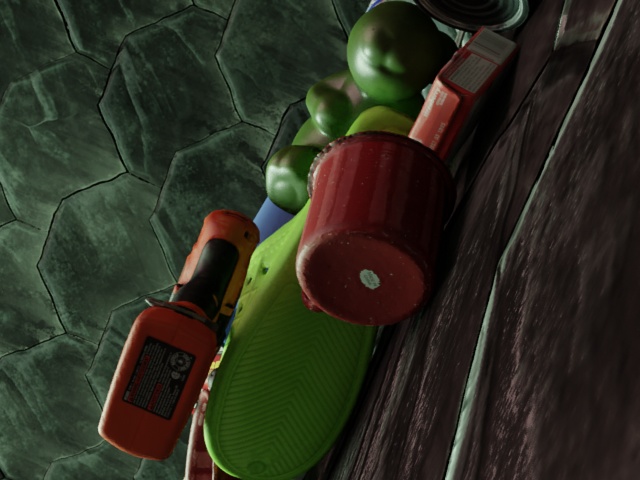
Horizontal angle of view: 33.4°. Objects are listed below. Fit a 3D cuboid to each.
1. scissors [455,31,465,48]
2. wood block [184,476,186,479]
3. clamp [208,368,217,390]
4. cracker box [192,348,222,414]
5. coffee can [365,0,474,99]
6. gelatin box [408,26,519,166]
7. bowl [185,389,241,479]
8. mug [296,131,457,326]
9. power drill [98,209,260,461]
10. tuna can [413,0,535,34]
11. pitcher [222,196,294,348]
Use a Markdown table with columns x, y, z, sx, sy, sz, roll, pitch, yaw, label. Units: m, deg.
| x | y | z | sx | sy | sz | roll | pitch | yaw | label |
| --- | --- | --- | --- | --- | --- | --- | --- | --- | --- |
| 0.089 | -0.087 | 0.858 | 0.096 | 0.016 | 0.202 | -79 | 6 | -59 | scissors |
| -0.120 | 0.320 | 1.018 | 0.090 | 0.091 | 0.206 | 127 | 166 | -86 | wood block |
| -0.057 | 0.203 | 0.974 | 0.039 | 0.120 | 0.171 | -38 | 31 | 20 | clamp |
| -0.053 | 0.081 | 1.131 | 0.164 | 0.072 | 0.213 | -13 | 41 | 37 | cracker box |
| 0.086 | -0.181 | 0.942 | 0.140 | 0.103 | 0.103 | -70 | 3 | -63 | coffee can |
| 0.085 | -0.084 | 0.668 | 0.089 | 0.030 | 0.073 | -49 | -13 | -48 | gelatin box |
| -0.067 | 0.195 | 0.810 | 0.162 | 0.055 | 0.162 | -176 | 90 | -76 | bowl |
| 0.024 | 0.002 | 0.640 | 0.117 | 0.093 | 0.081 | -41 | 23 | 38 | mug |
| -0.104 | 0.082 | 0.776 | 0.187 | 0.057 | 0.184 | -76 | 7 | -72 | power drill |
| 0.100 | -0.171 | 0.693 | 0.086 | 0.086 | 0.033 | 118 | 173 | -71 | tuna can |
| -0.006 | 0.001 | 0.966 | 0.145 | 0.149 | 0.242 | 78 | -149 | -53 | pitcher |
